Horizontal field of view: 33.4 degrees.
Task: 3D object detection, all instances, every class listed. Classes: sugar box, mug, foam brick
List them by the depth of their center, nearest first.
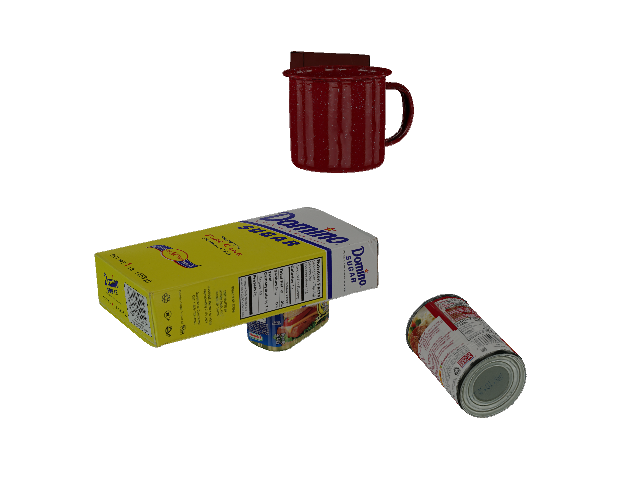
[{"bbox_3d":[-0.056,0.020,0.741,0.175,0.048,0.093,-17,25,-30],"label":"sugar box"},{"bbox_3d":[0.026,-0.106,0.917,0.117,0.081,0.093,-7,16,-22],"label":"mug"},{"bbox_3d":[0.010,-0.179,1.165,0.078,0.051,0.053,0,11,-16],"label":"foam brick"}]

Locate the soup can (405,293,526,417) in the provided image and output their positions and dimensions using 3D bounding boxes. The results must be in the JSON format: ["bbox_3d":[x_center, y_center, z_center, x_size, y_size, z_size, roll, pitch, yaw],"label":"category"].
[{"bbox_3d":[0.128,0.100,0.942,0.068,0.068,0.102,0,26,-24],"label":"soup can"}]

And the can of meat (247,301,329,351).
[{"bbox_3d":[-0.033,0.055,1.088,0.058,0.084,0.101,15,27,33],"label":"can of meat"}]
